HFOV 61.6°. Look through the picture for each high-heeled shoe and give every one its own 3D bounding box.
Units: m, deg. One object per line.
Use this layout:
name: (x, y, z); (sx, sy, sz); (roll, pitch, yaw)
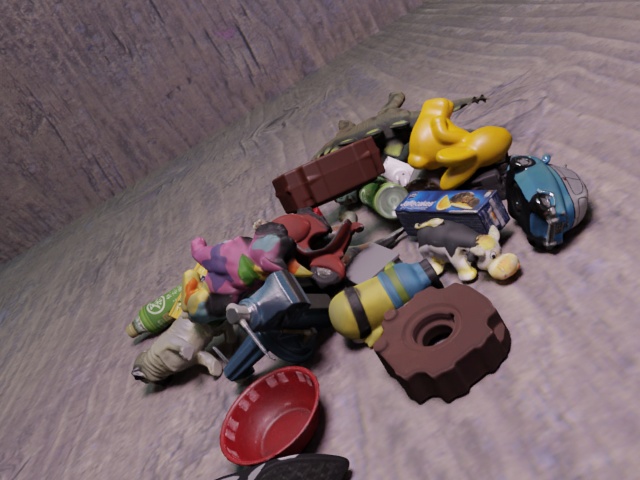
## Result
high-heeled shoe: (-0.084, 0.323, 0.684); (0.249, 0.086, 0.145); (-18, -8, -9)

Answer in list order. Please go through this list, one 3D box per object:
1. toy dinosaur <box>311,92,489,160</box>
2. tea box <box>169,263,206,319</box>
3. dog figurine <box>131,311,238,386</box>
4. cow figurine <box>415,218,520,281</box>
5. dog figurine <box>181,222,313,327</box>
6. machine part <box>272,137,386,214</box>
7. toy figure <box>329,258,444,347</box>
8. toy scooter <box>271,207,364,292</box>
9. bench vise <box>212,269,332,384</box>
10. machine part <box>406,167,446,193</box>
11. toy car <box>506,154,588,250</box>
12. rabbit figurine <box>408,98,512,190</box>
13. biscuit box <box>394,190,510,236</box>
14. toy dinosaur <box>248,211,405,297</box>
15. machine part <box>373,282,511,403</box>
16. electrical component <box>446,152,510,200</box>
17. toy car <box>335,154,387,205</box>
toy dinosaur: (0.160, -0.253, 1.247); (0.472, 0.105, 0.199); (-22, 27, 28)
tea box: (-0.242, 0.108, 1.156); (0.098, 0.068, 0.169); (3, 61, 53)
dog figurine: (-0.270, 0.187, 1.033); (0.191, 0.121, 0.172); (-14, 37, 35)
cow figurine: (0.223, 0.008, 0.825); (0.068, 0.098, 0.167); (-39, 25, -28)
dog figurine: (-0.122, 0.063, 0.899); (0.219, 0.108, 0.191); (6, 83, 38)
machine part: (0.015, -0.124, 1.077); (0.201, 0.087, 0.201); (-25, 5, -14)
toy figure: (0.099, 0.088, 0.834); (0.180, 0.089, 0.082); (-32, 18, 6)
toy scooter: (-0.002, -0.003, 0.943); (0.135, 0.075, 0.184); (-45, 58, -11)
bench vise: (-0.085, 0.154, 0.850); (0.240, 0.129, 0.223); (-49, -21, 25)
machine part: (0.230, -0.140, 1.102); (0.079, 0.079, 0.243); (-14, 32, 35)
toy car: (0.348, -0.065, 0.812); (0.103, 0.109, 0.162); (-12, 37, 3)
rabbit figurine: (0.252, -0.173, 0.971); (0.173, 0.121, 0.162); (12, 50, 32)
biscuit box: (0.217, -0.044, 0.912); (0.059, 0.062, 0.203); (-44, 25, -22)
toy dinosaur: (-0.030, 0.051, 1.031); (0.405, 0.131, 0.192); (-11, 49, 26)
machine part: (0.160, 0.132, 0.725); (0.179, 0.056, 0.179); (-25, 27, 14)
electrical component: (0.301, -0.116, 1.003); (0.134, 0.058, 0.115); (-15, 32, 32)
toy car: (0.109, -0.152, 1.287); (0.074, 0.056, 0.202); (4, 43, 52)
